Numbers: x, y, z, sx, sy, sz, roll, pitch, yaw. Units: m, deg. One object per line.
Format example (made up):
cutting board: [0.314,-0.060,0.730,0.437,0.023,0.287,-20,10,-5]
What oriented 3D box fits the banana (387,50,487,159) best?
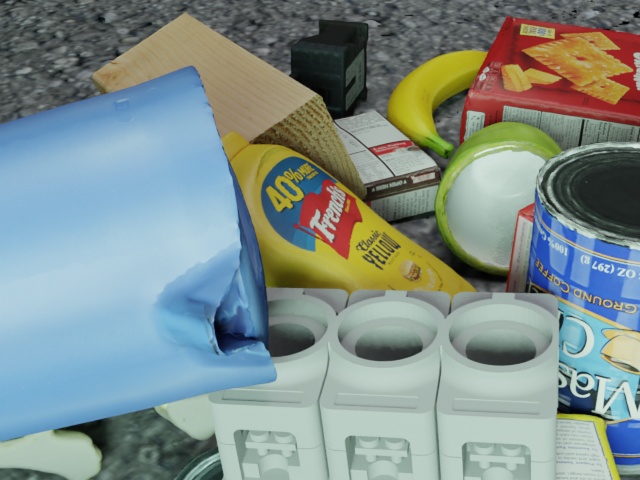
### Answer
banana: [0.099,-0.120,0.898,0.069,0.037,0.197,25,38,7]

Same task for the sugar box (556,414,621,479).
sugar box: [0.093,0.149,0.459,0.093,0.048,0.176,-2,35,2]

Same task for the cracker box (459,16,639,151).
cracker box: [0.232,-0.107,0.837,0.214,0.072,0.164,11,35,17]

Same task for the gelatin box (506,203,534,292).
gelatin box: [0.146,0.012,0.633,0.073,0.089,0.030,-25,42,-33]

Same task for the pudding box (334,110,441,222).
pudding box: [0.026,-0.052,0.787,0.090,0.039,0.114,-15,33,-18]

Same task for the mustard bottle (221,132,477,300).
mustard bottle: [-0.004,0.000,0.606,0.191,0.058,0.096,39,36,5]

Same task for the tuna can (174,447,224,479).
tuna can: [-0.030,0.133,0.498,0.086,0.034,0.086,-1,32,0]

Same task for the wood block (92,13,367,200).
wood block: [-0.069,-0.075,0.744,0.090,0.090,0.206,-37,38,-11]

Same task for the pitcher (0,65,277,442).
pitcher: [-0.147,0.018,0.433,0.242,0.149,0.145,-14,74,-7]

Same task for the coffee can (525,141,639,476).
coffee can: [0.156,0.034,0.549,0.103,0.140,0.103,-1,32,0]
